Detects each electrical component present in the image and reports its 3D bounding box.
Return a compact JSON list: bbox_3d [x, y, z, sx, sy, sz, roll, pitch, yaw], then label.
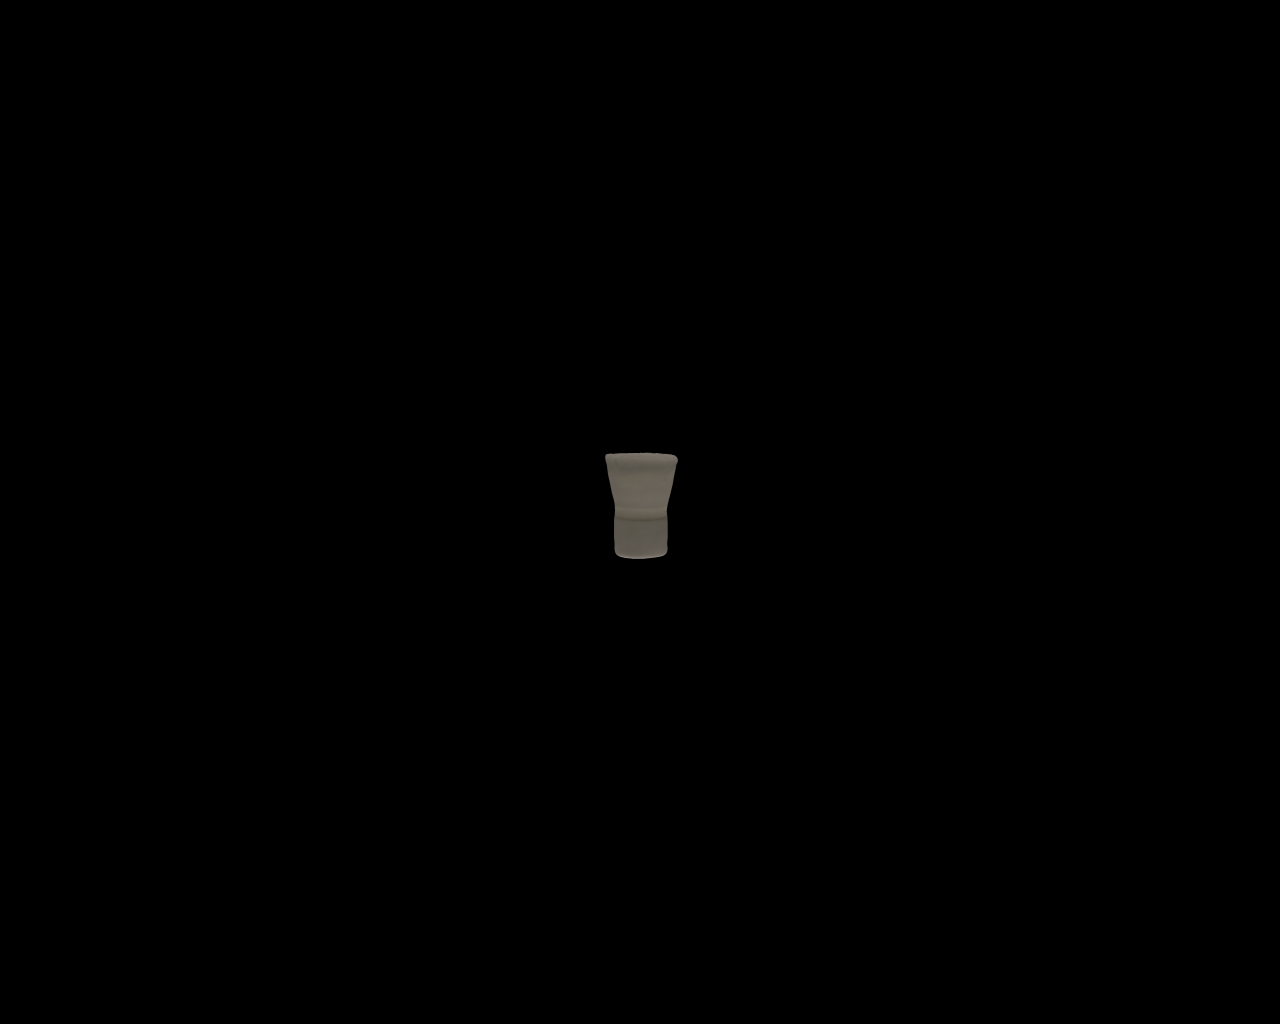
[{"bbox_3d":[0.001,-0.003,0.650,0.044,0.065,0.044,0,7,0],"label":"electrical component"}]
